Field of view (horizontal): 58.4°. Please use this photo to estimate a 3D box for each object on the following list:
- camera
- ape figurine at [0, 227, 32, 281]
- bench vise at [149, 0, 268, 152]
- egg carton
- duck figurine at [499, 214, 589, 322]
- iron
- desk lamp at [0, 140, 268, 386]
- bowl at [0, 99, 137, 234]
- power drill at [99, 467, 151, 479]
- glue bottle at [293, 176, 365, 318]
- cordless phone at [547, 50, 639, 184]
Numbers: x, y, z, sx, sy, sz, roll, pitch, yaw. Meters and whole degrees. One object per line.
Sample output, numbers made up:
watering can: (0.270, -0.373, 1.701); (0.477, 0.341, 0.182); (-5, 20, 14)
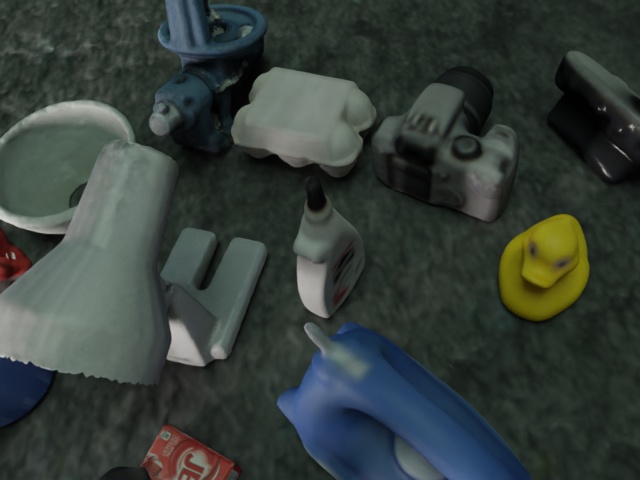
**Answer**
camera: (0.140, -0.113, 0.580); (0.142, 0.101, 0.137); (24, 66, 20)
ape figurine: (-0.357, 0.004, 0.588); (0.076, 0.092, 0.077); (-15, 59, 0)
bench vise: (-0.122, -0.213, 0.607); (0.121, 0.220, 0.207); (-3, 60, 7)
egg carton: (-0.017, -0.130, 0.631); (0.150, 0.069, 0.107); (14, 63, 16)
duck figurine: (0.204, 0.012, 0.507); (0.077, 0.086, 0.105); (28, 67, 22)
iron: (0.084, 0.152, 0.410); (0.257, 0.142, 0.119); (34, 70, 24)
desk lamp: (-0.143, 0.034, 0.469); (0.117, 0.214, 0.203); (11, 62, 14)
bowl: (-0.270, -0.069, 0.628); (0.167, 0.075, 0.167); (-3, 60, 6)
power drill: (-0.144, 0.256, 0.344); (0.075, 0.209, 0.230); (24, 66, 21)
glue bottle: (0.005, 0.002, 0.491); (0.037, 0.173, 0.078); (23, 66, 20)
cordless phone: (0.297, -0.157, 0.534); (0.094, 0.185, 0.147); (-30, 60, -9)
